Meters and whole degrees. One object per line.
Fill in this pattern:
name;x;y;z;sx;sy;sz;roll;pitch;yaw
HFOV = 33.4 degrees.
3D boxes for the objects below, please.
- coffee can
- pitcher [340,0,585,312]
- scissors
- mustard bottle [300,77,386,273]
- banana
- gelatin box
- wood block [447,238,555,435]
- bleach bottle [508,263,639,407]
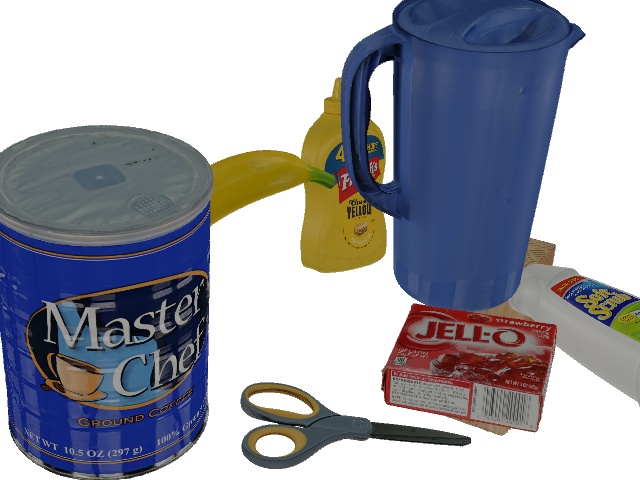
coffee can;-0.104;0.029;0.516;0.103;0.140;0.103;3;32;-2
pitcher;0.107;-0.066;0.840;0.149;0.243;0.144;16;35;22
scissors;0.021;0.173;0.910;0.202;0.016;0.096;16;42;12
mustard bottle;0.024;-0.068;1.080;0.096;0.192;0.058;-12;20;-36
banana;-0.086;-0.012;0.768;0.198;0.069;0.037;-31;27;7
gelatin box;0.087;0.070;0.614;0.089;0.030;0.073;9;29;15
wood block;0.197;0.101;1.209;0.090;0.206;0.090;16;24;25
bleach bottle;0.260;0.079;1.036;0.102;0.068;0.251;-17;26;-27
